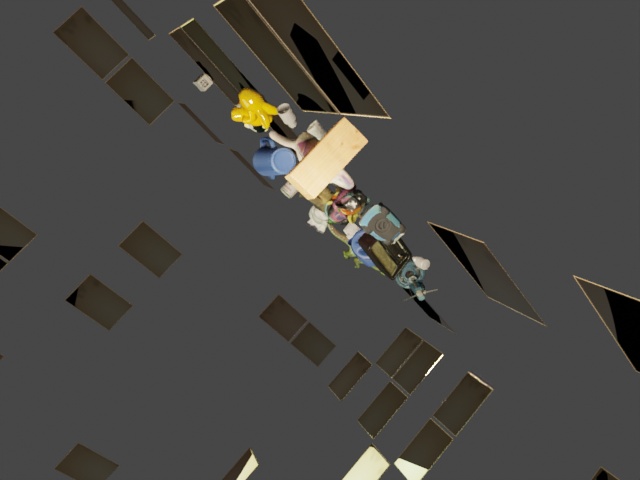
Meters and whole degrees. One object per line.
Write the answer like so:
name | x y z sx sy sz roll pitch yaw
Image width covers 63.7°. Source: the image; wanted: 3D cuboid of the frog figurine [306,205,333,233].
frog figurine | 0.008 -0.129 2.562 0.139 0.124 0.155 48 140 30

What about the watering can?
watering can | -0.036 -0.275 1.632 0.349 0.105 0.222 35 172 9

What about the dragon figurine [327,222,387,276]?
dragon figurine | 0.213 0.055 2.493 0.404 0.123 0.244 42 164 -35
